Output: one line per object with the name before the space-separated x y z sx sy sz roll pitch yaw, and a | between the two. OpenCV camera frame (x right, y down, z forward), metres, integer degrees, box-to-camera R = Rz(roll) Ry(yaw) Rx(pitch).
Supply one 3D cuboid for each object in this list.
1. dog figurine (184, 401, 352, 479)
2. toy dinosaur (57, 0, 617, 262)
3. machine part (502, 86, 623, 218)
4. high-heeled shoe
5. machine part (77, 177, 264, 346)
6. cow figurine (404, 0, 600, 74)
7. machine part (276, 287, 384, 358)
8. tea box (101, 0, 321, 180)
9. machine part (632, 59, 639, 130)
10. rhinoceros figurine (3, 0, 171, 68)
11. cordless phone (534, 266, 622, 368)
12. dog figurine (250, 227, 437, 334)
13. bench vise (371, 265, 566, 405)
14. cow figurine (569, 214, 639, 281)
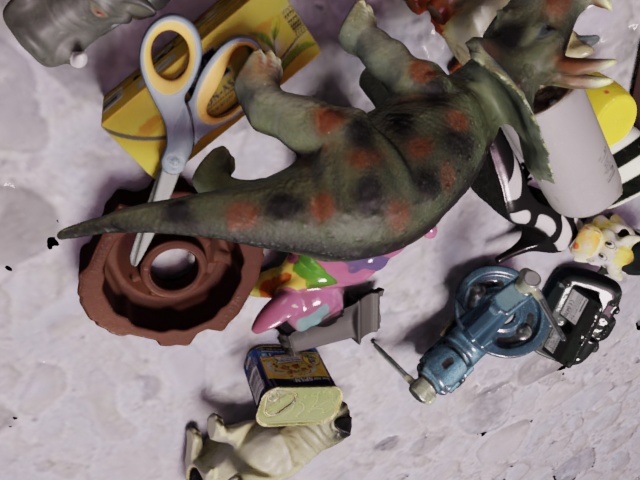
dog figurine | -0.064 0.274 0.696 0.190 0.121 0.172 -2 154 -40
toy dinosaur | 0.042 -0.059 0.389 0.405 0.192 0.131 -40 155 -17
machine part | 0.239 -0.095 0.532 0.079 0.079 0.243 -44 129 6
high-heeled shoe | 0.254 -0.071 0.634 0.145 0.086 0.248 -29 129 -8
machine part | -0.147 0.022 0.538 0.179 0.056 0.179 -10 120 -18
cow figurine | 0.188 -0.204 0.532 0.127 0.086 0.194 -41 124 11
machine part | 0.015 0.104 0.654 0.139 0.039 0.084 -14 133 -21
tea box | -0.094 -0.136 0.446 0.169 0.098 0.068 -37 124 3
machine part | 0.485 -0.198 0.650 0.201 0.087 0.200 -15 122 -12
rhinoceros figurine | -0.134 -0.193 0.391 0.190 0.112 0.073 -37 127 -8
cordless phone | 0.410 0.112 0.809 0.184 0.089 0.146 -1 118 -34
dog figurine | -0.001 -0.002 0.555 0.219 0.109 0.191 -36 125 3
bench vise | 0.197 0.104 0.656 0.224 0.129 0.240 -27 158 -14
cow figurine | 0.392 0.016 0.698 0.167 0.098 0.068 -5 120 -46
